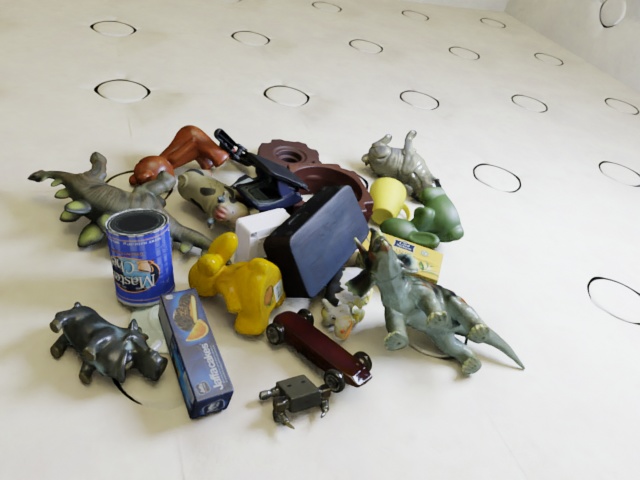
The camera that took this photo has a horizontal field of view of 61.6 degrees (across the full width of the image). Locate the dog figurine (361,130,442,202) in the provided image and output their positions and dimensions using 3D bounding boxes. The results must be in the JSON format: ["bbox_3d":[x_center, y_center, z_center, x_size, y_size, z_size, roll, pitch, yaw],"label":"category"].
[{"bbox_3d":[0.211,-0.172,1.400,0.172,0.121,0.191,-19,58,11],"label":"dog figurine"}]

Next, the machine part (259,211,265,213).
[{"bbox_3d":[-0.125,-0.048,1.148,0.039,0.084,0.139,39,28,-13],"label":"machine part"}]

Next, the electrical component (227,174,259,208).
[{"bbox_3d":[-0.161,-0.115,1.244,0.075,0.047,0.119,32,41,21],"label":"electrical component"}]

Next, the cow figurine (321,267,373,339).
[{"bbox_3d":[0.040,0.111,1.003,0.098,0.068,0.167,18,34,14],"label":"cow figurine"}]

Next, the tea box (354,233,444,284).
[{"bbox_3d":[0.162,0.051,1.116,0.170,0.068,0.098,18,39,7],"label":"tea box"}]

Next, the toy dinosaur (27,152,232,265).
[{"bbox_3d":[-0.368,-0.049,1.064,0.472,0.105,0.198,17,45,2],"label":"toy dinosaur"}]

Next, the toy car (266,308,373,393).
[{"bbox_3d":[-0.002,0.187,0.908,0.202,0.053,0.089,33,31,29],"label":"toy car"}]

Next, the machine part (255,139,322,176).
[{"bbox_3d":[-0.080,-0.196,1.364,0.179,0.056,0.179,8,37,-6],"label":"machine part"}]

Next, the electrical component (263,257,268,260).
[{"bbox_3d":[-0.108,0.060,1.027,0.094,0.063,0.021,-4,41,-20],"label":"electrical component"}]

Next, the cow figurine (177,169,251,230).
[{"bbox_3d":[-0.224,-0.086,1.133,0.195,0.085,0.127,34,15,23],"label":"cow figurine"}]

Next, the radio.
[{"bbox_3d":[-0.002,-0.003,1.037,0.073,0.131,0.229,-2,32,40],"label":"radio"}]

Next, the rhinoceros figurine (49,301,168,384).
[{"bbox_3d":[-0.327,0.164,0.832,0.190,0.073,0.112,24,29,16],"label":"rhinoceros figurine"}]

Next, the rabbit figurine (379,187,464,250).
[{"bbox_3d":[0.224,-0.016,1.211,0.170,0.121,0.159,-15,50,-6],"label":"rabbit figurine"}]

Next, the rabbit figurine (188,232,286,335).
[{"bbox_3d":[-0.164,0.074,0.945,0.173,0.162,0.122,10,47,25],"label":"rabbit figurine"}]

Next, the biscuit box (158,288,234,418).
[{"bbox_3d":[-0.198,0.173,0.842,0.063,0.059,0.203,-9,51,-29],"label":"biscuit box"}]

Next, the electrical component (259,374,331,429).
[{"bbox_3d":[-0.034,0.249,0.833,0.102,0.045,0.078,-11,15,-32],"label":"electrical component"}]

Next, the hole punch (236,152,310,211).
[{"bbox_3d":[-0.102,-0.112,1.119,0.115,0.092,0.142,13,18,-42],"label":"hole punch"}]

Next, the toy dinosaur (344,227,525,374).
[{"bbox_3d":[0.197,0.121,0.963,0.404,0.131,0.192,30,25,-33],"label":"toy dinosaur"}]

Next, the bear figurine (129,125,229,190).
[{"bbox_3d":[-0.327,-0.167,1.225,0.131,0.120,0.196,47,64,-22],"label":"bear figurine"}]

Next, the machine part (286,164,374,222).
[{"bbox_3d":[0.006,-0.089,1.231,0.201,0.087,0.201,-5,41,-19],"label":"machine part"}]
